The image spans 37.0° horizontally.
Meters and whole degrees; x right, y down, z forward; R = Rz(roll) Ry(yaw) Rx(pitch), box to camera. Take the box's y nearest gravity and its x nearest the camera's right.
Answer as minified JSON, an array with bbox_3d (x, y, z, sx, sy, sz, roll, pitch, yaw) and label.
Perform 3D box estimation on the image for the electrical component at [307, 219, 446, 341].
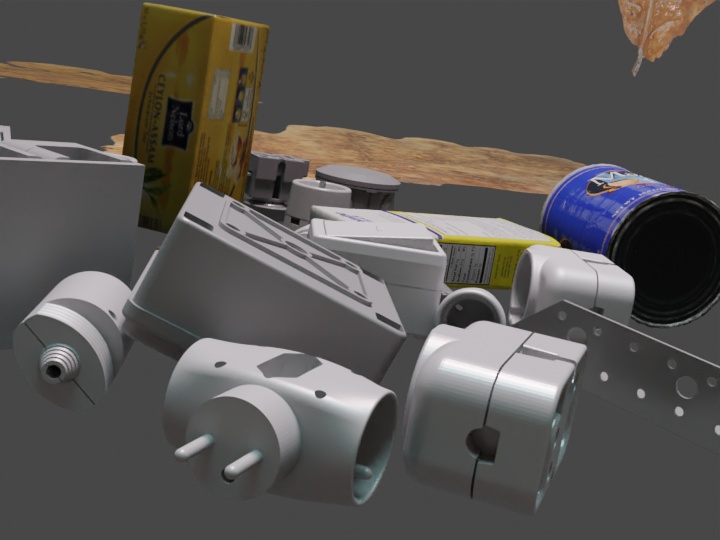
[{"bbox_3d":[0.000,0.000,0.653,0.096,0.061,0.061,9,12,-6],"label":"electrical component"}]

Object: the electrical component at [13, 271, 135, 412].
[{"bbox_3d":[-0.119,0.030,0.449,0.043,0.043,0.081,9,12,-5],"label":"electrical component"}]

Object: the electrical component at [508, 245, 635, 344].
[{"bbox_3d":[0.132,0.018,0.694,0.059,0.053,0.095,9,11,-4],"label":"electrical component"}]

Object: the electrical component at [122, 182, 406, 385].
[{"bbox_3d":[-0.042,0.014,0.483,0.109,0.056,0.108,28,9,-10],"label":"electrical component"}]

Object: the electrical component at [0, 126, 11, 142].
[{"bbox_3d":[-0.242,-0.048,0.672,0.042,0.081,0.064,-1,-7,-43],"label":"electrical component"}]

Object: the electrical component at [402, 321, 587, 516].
[{"bbox_3d":[0.054,0.056,0.441,0.059,0.053,0.095,13,12,17],"label":"electrical component"}]

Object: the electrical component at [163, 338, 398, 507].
[{"bbox_3d":[-0.036,0.058,0.383,0.077,0.043,0.079,14,13,20],"label":"electrical component"}]

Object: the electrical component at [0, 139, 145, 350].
[{"bbox_3d":[-0.183,-0.013,0.492,0.062,0.089,0.150,19,15,39],"label":"electrical component"}]

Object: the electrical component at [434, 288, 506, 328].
[{"bbox_3d":[0.065,0.029,0.623,0.040,0.040,0.046,11,6,8],"label":"electrical component"}]

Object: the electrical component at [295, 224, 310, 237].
[{"bbox_3d":[-0.033,-0.009,0.725,0.040,0.040,0.078,12,12,12],"label":"electrical component"}]

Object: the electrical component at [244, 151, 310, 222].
[{"bbox_3d":[-0.080,-0.075,0.966,0.066,0.055,0.048,4,13,-26],"label":"electrical component"}]

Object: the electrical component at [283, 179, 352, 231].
[{"bbox_3d":[-0.035,-0.048,0.893,0.055,0.047,0.055,9,11,-2],"label":"electrical component"}]

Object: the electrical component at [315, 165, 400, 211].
[{"bbox_3d":[-0.005,-0.068,1.010,0.080,0.051,0.080,9,11,-2],"label":"electrical component"}]

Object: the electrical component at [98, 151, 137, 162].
[{"bbox_3d":[-0.190,-0.047,0.728,0.054,0.059,0.095,10,11,4],"label":"electrical component"}]
